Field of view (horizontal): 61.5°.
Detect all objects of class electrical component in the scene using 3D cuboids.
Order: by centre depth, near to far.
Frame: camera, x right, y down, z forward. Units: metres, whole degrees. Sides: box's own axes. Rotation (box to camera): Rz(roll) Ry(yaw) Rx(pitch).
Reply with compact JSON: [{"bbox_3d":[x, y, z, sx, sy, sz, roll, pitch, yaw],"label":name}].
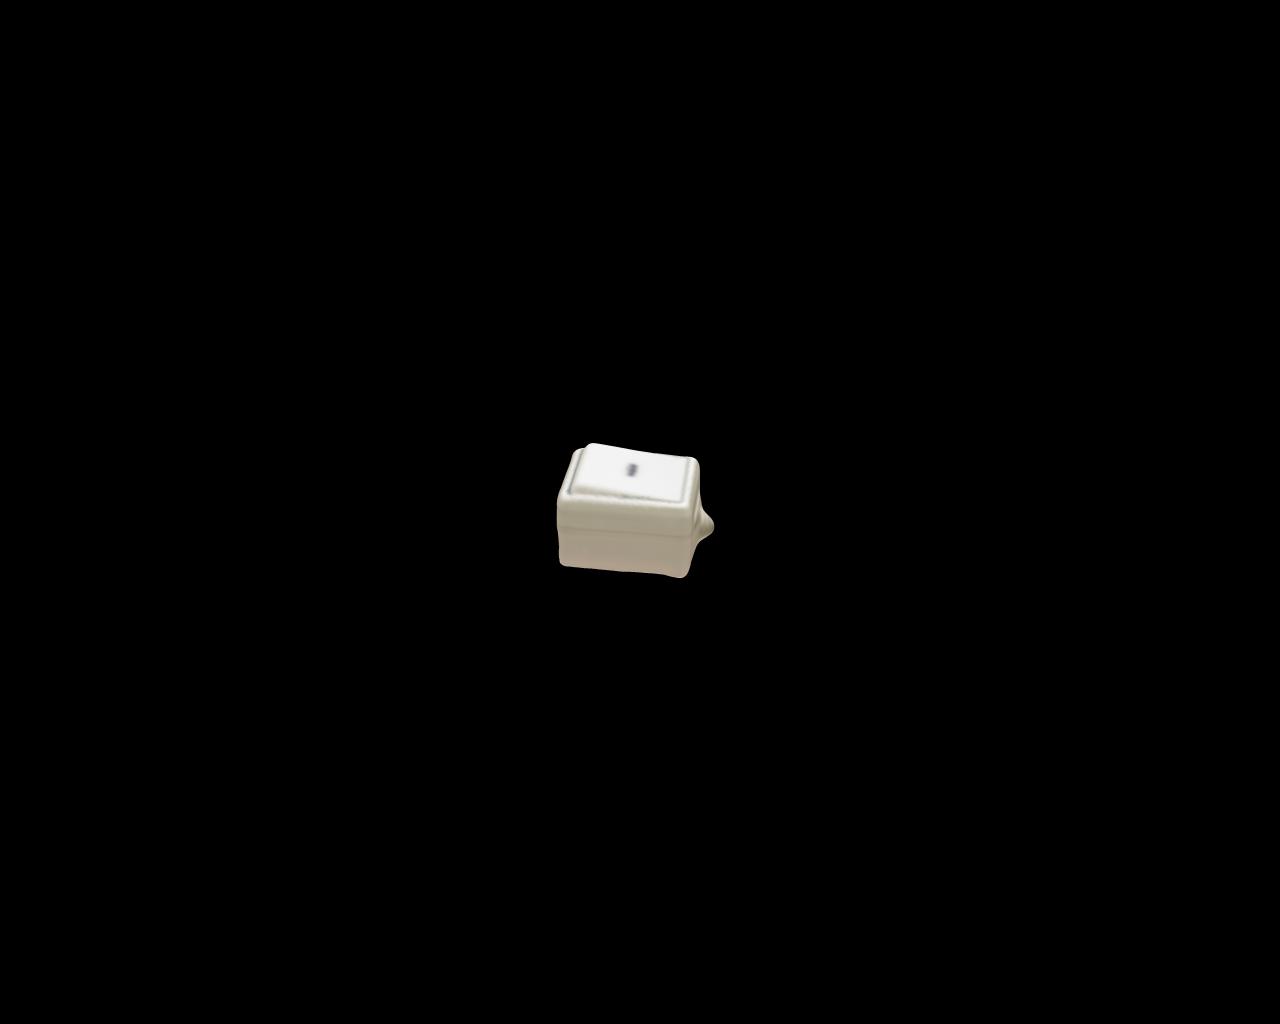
[{"bbox_3d":[0.001,-0.003,0.650,0.096,0.061,0.062,5,36,7],"label":"electrical component"}]
